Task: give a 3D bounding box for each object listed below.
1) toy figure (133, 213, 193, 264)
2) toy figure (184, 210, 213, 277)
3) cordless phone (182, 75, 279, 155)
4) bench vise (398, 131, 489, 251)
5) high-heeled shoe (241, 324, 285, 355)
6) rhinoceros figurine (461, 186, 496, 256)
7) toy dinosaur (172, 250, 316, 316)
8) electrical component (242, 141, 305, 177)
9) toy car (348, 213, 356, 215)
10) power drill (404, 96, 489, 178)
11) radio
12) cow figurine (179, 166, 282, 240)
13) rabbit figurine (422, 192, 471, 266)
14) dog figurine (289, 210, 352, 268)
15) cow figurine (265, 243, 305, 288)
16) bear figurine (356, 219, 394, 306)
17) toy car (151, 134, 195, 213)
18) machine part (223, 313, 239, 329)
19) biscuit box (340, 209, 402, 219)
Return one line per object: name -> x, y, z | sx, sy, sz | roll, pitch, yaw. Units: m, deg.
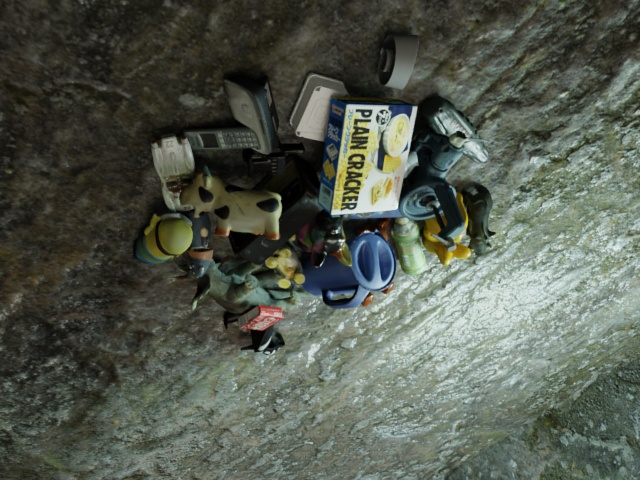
toy figure -> -0.329, 0.005, 1.127 | 0.180, 0.089, 0.082 | -29, 166, 40
toy figure -> -0.261, 0.006, 1.165 | 0.058, 0.064, 0.154 | -8, 109, -13
cordless phone -> -0.174, -0.227, 0.992 | 0.184, 0.089, 0.146 | -3, 139, 8
bench vise -> 0.240, -0.094, 1.072 | 0.129, 0.241, 0.223 | 15, 138, -35
high-heeled shoe -> -0.125, 0.259, 1.467 | 0.145, 0.086, 0.248 | -4, 155, -30
rhinoceros figurine -> 0.409, -0.046, 1.377 | 0.073, 0.112, 0.190 | -16, 130, -9
toy dinosaur -> -0.183, 0.132, 1.328 | 0.192, 0.131, 0.404 | -24, 144, 23
electrical component -> -0.093, -0.169, 1.080 | 0.119, 0.075, 0.047 | -8, 136, -18
toy car -> 0.068, -0.144, 1.143 | 0.109, 0.103, 0.161 | 31, 96, -38
power drill -> 0.252, -0.192, 1.187 | 0.207, 0.086, 0.231 | -32, 136, 17
radio -> -0.098, -0.060, 1.144 | 0.229, 0.131, 0.073 | -41, 135, 21
cow figurine -> -0.170, -0.071, 1.027 | 0.195, 0.085, 0.127 | 6, 95, -9
rabbit figurine -> 0.314, -0.017, 1.359 | 0.122, 0.162, 0.173 | -20, 157, -19
dog figurine -> -0.002, -0.004, 1.178 | 0.108, 0.219, 0.191 | 1, 133, -18
cow figurine -> -0.096, 0.026, 1.277 | 0.068, 0.098, 0.167 | -23, 119, 9
bear figurine -> 0.137, 0.052, 1.363 | 0.120, 0.132, 0.195 | -23, 150, -37
toy car -> -0.278, -0.126, 1.048 | 0.073, 0.056, 0.201 | -11, 146, -11
machine part -> -0.194, 0.199, 1.445 | 0.139, 0.039, 0.084 | -19, 146, -6
biscuit box -> 0.140, -0.092, 1.257 | 0.203, 0.063, 0.059 | -3, 136, -19
